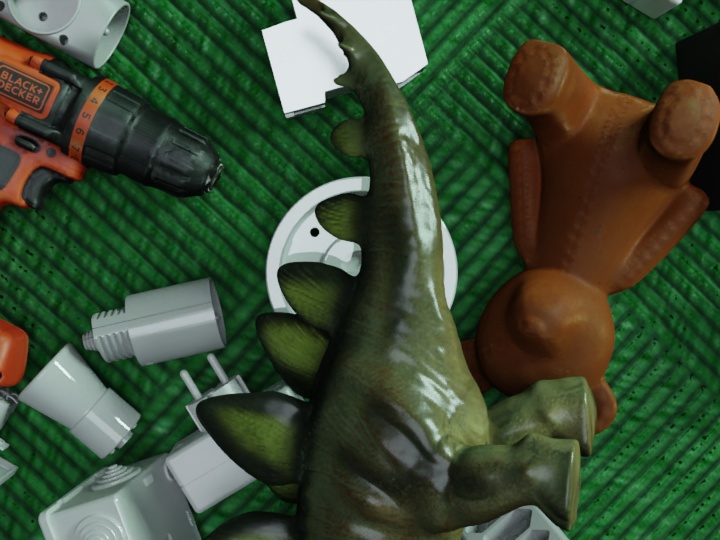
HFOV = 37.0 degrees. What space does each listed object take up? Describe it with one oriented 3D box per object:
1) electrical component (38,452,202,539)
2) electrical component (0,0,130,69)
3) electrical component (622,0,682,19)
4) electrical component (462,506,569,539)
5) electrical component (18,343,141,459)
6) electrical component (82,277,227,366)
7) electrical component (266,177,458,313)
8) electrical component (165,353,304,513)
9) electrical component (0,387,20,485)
[{"bbox_3d":[-0.130,0.160,0.617,0.048,0.100,0.099,-19,93,12],"label":"electrical component"},{"bbox_3d":[-0.170,-0.170,0.626,0.077,0.044,0.079,28,92,-3],"label":"electrical component"},{"bbox_3d":[0.203,-0.188,0.638,0.076,0.047,0.083,30,91,-3],"label":"electrical component"},{"bbox_3d":[0.098,0.165,0.642,0.047,0.083,0.075,-41,132,0],"label":"electrical component"},{"bbox_3d":[-0.164,0.081,0.641,0.065,0.044,0.044,43,91,-8],"label":"electrical component"},{"bbox_3d":[-0.124,0.034,0.638,0.081,0.043,0.043,-13,93,-1],"label":"electrical component"},{"bbox_3d":[0.000,0.000,0.632,0.108,0.060,0.108,0,93,-2],"label":"electrical component"},{"bbox_3d":[-0.078,0.087,0.640,0.083,0.047,0.075,-31,93,-1],"label":"electrical component"},{"bbox_3d":[-0.238,0.092,0.638,0.081,0.042,0.063,31,90,-4],"label":"electrical component"}]
